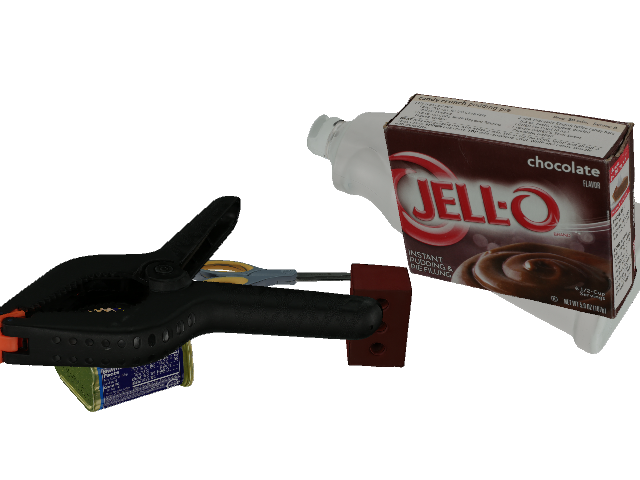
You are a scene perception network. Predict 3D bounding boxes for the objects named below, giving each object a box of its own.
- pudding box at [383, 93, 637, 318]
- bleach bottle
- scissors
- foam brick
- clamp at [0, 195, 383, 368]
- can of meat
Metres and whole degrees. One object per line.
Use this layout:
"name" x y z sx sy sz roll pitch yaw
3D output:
"pudding box" 0.091 -0.018 0.507 0.114 0.090 0.039 11 43 30
"bleach bottle" 0.096 -0.023 0.725 0.251 0.068 0.102 26 56 24
"scissors" -0.046 0.046 1.141 0.202 0.016 0.096 5 21 6
"foam brick" 0.051 0.067 0.955 0.053 0.078 0.051 2 23 -1
"clamp" -0.091 0.026 0.619 0.209 0.036 0.165 -10 31 -28
"can of meat" -0.163 0.089 0.858 0.083 0.057 0.102 -15 26 -31
